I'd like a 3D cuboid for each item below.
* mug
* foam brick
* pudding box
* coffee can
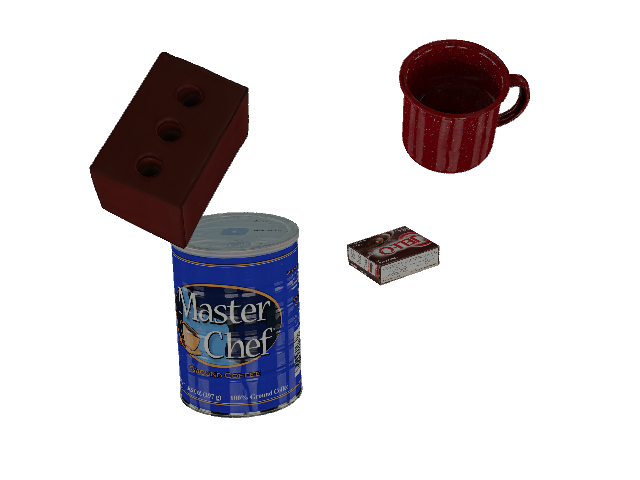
[{"bbox_3d":[0.124,-0.115,0.925,0.117,0.093,0.081,-13,-36,-8],"label":"mug"},{"bbox_3d":[-0.077,-0.047,0.557,0.053,0.078,0.051,24,-21,6],"label":"foam brick"},{"bbox_3d":[0.110,0.022,1.617,0.113,0.039,0.090,-20,29,-25],"label":"pudding box"},{"bbox_3d":[-0.067,0.058,0.865,0.103,0.140,0.103,-1,17,0],"label":"coffee can"}]
